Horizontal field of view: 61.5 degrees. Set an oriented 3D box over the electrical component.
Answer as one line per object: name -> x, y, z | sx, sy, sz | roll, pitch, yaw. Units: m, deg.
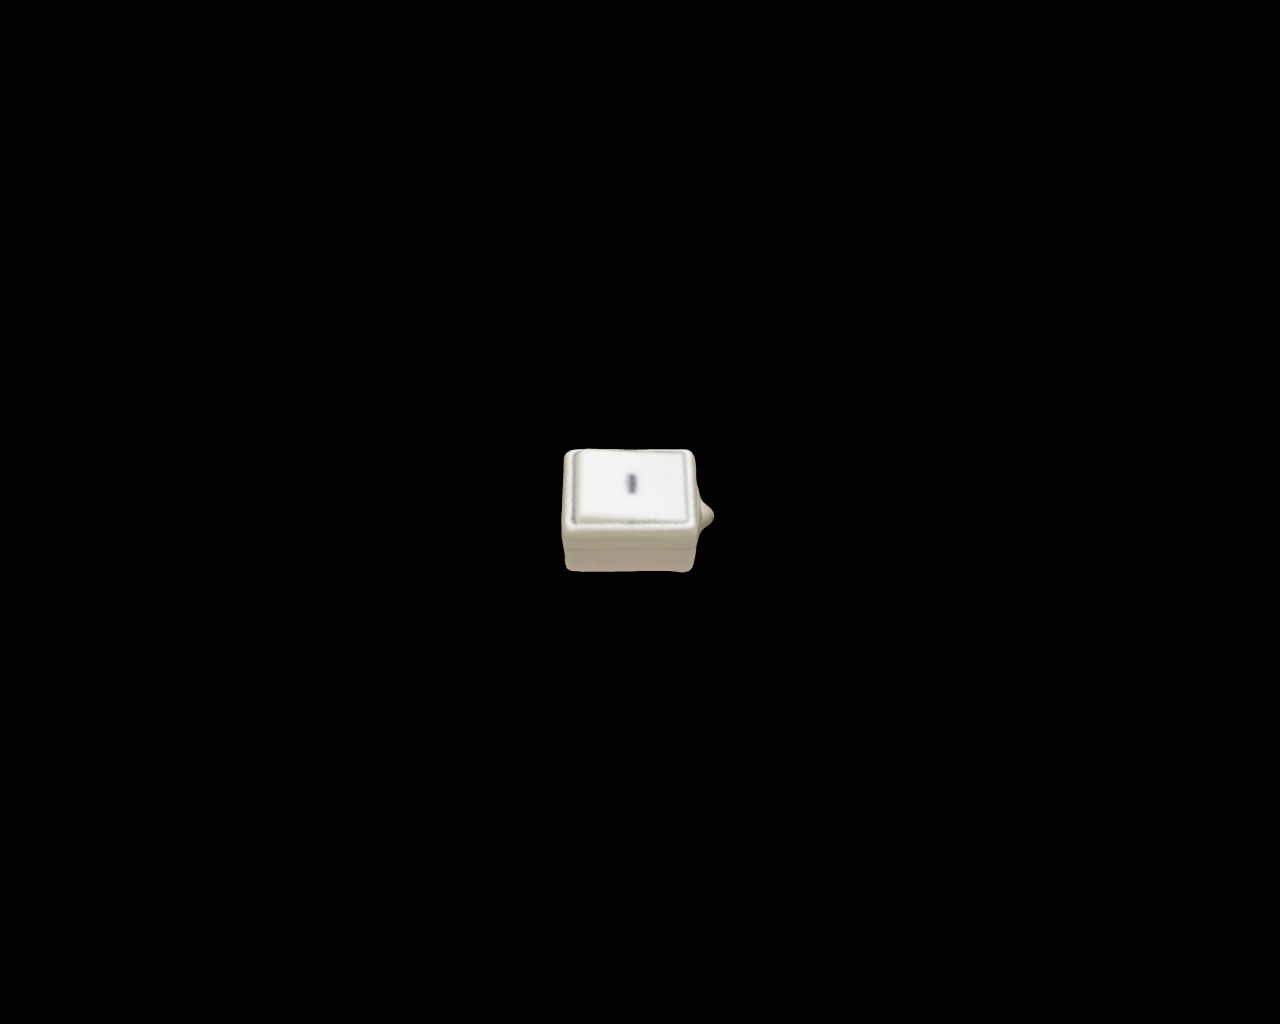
electrical component -> 0.001, -0.003, 0.650 | 0.096, 0.062, 0.061 | 0, -32, 0
